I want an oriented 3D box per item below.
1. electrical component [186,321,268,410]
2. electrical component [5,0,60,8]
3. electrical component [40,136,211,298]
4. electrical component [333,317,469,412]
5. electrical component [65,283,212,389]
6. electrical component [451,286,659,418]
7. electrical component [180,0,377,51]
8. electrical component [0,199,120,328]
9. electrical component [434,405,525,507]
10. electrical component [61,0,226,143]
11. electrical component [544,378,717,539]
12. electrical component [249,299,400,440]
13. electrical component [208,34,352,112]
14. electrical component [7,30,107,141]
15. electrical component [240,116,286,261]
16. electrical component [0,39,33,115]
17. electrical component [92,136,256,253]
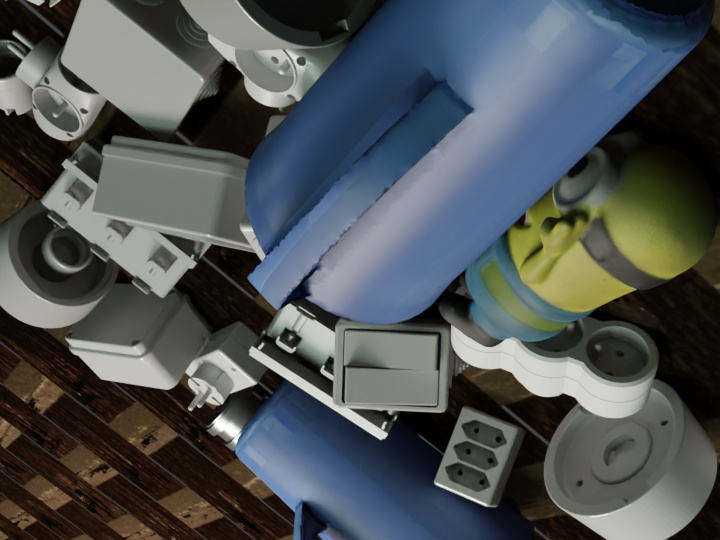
[{"bbox_3d":[-0.129,0.095,0.968,0.047,0.075,0.083,44,146,-15],"label":"electrical component"},{"bbox_3d":[-0.185,-0.202,0.631,0.063,0.078,0.121,20,159,-37],"label":"electrical component"},{"bbox_3d":[-0.180,-0.039,0.836,0.121,0.063,0.078,39,-172,-9],"label":"electrical component"},{"bbox_3d":[0.030,0.067,0.767,0.096,0.061,0.061,2,-176,3],"label":"electrical component"},{"bbox_3d":[-0.203,0.058,0.981,0.113,0.078,0.057,3,139,39],"label":"electrical component"},{"bbox_3d":[0.126,0.060,0.720,0.138,0.052,0.073,21,145,19],"label":"electrical component"},{"bbox_3d":[-0.047,-0.161,0.535,0.060,0.108,0.108,2,136,48],"label":"electrical component"},{"bbox_3d":[-0.258,-0.010,0.917,0.108,0.108,0.060,44,140,-15],"label":"electrical component"},{"bbox_3d":[0.100,0.150,0.858,0.047,0.065,0.077,20,174,20],"label":"electrical component"},{"bbox_3d":[-0.134,-0.141,0.685,0.100,0.048,0.100,38,147,-7],"label":"electrical component"},{"bbox_3d":[0.185,0.132,0.719,0.060,0.108,0.108,43,147,-26],"label":"electrical component"},{"bbox_3d":[-0.014,0.067,0.836,0.121,0.078,0.063,33,118,1],"label":"electrical component"},{"bbox_3d":[-0.048,-0.123,0.639,0.077,0.044,0.079,30,148,4],"label":"electrical component"},{"bbox_3d":[-0.217,-0.139,0.765,0.079,0.044,0.077,40,147,-10],"label":"electrical component"},{"bbox_3d":[-0.031,-0.040,0.671,0.048,0.099,0.099,3,152,18],"label":"electrical component"},{"bbox_3d":[-0.264,-0.143,0.807,0.040,0.040,0.046,27,153,10],"label":"electrical component"},{"bbox_3d":[-0.104,-0.048,0.730,0.109,0.056,0.109,11,179,30],"label":"electrical component"}]
